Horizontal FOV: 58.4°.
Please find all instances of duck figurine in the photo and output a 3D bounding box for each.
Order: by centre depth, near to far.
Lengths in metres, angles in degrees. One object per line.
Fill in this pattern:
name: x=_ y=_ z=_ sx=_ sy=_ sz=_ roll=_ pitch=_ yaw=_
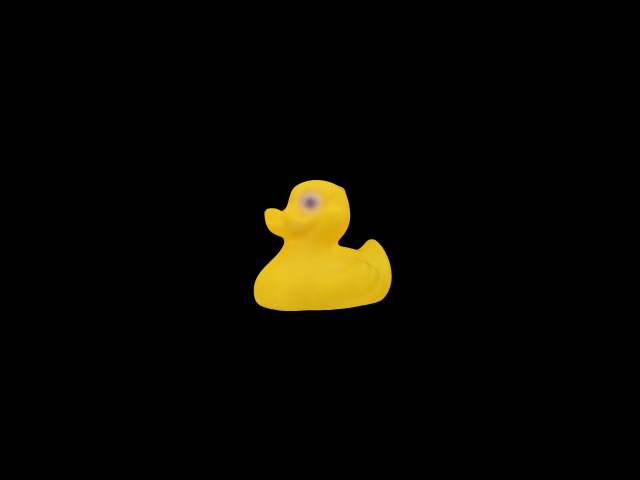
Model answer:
duck figurine: x=0.004 y=0.001 z=0.400 sx=0.105 sy=0.086 sz=0.077 roll=-1 pitch=2 yaw=-34
